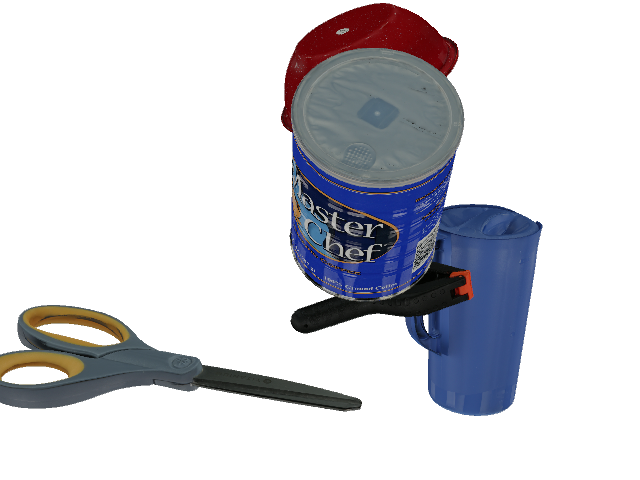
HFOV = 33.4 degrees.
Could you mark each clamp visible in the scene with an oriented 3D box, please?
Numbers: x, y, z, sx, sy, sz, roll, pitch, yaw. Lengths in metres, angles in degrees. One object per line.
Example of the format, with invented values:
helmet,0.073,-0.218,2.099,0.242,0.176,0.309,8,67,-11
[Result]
clamp,0.056,0.052,1.018,0.172,0.039,0.120,-3,32,26

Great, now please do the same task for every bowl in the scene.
bowl,0.031,-0.153,0.894,0.162,0.055,0.162,-21,27,11

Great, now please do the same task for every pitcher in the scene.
pitcher,0.181,0.086,1.290,0.149,0.243,0.145,6,19,13

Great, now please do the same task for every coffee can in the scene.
coffee can,0.032,-0.039,0.687,0.103,0.103,0.140,0,-32,-2

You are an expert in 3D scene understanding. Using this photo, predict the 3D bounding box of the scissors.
scissors,-0.089,0.075,0.550,0.202,0.016,0.096,16,29,27
